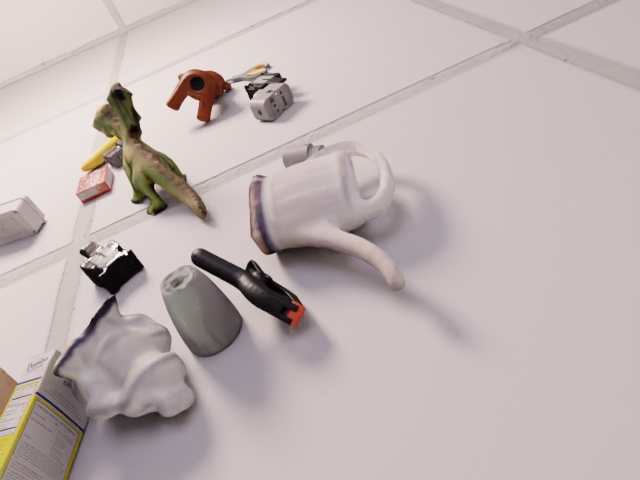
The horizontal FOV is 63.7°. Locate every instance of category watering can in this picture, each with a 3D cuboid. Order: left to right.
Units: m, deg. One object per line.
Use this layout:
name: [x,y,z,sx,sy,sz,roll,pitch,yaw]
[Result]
watering can: [0.002,-0.037,0.734,0.223,0.102,0.356,-17,37,11]

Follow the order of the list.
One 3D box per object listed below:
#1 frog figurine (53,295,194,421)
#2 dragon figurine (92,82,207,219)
frog figurine: [-0.224,0.163,0.636,0.160,0.120,0.140,28,31,3]
dragon figurine: [-0.353,-0.188,1.013,0.124,0.238,0.413,-38,36,-25]
